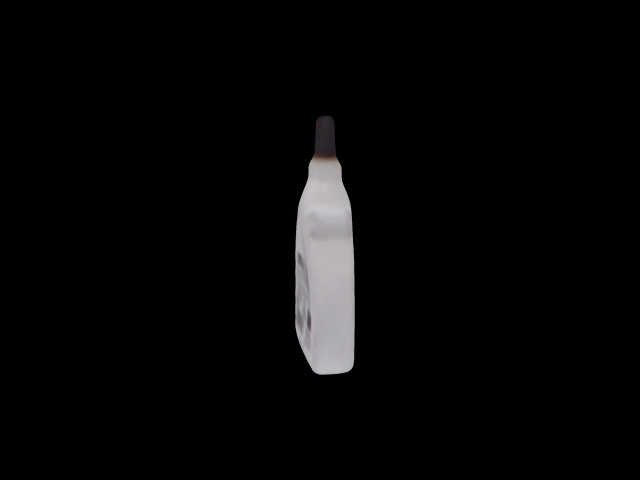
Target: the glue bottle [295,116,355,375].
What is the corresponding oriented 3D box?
[{"bbox_3d":[0.004,0.001,0.400,0.037,0.173,0.078,-4,19,-11],"label":"glue bottle"}]
